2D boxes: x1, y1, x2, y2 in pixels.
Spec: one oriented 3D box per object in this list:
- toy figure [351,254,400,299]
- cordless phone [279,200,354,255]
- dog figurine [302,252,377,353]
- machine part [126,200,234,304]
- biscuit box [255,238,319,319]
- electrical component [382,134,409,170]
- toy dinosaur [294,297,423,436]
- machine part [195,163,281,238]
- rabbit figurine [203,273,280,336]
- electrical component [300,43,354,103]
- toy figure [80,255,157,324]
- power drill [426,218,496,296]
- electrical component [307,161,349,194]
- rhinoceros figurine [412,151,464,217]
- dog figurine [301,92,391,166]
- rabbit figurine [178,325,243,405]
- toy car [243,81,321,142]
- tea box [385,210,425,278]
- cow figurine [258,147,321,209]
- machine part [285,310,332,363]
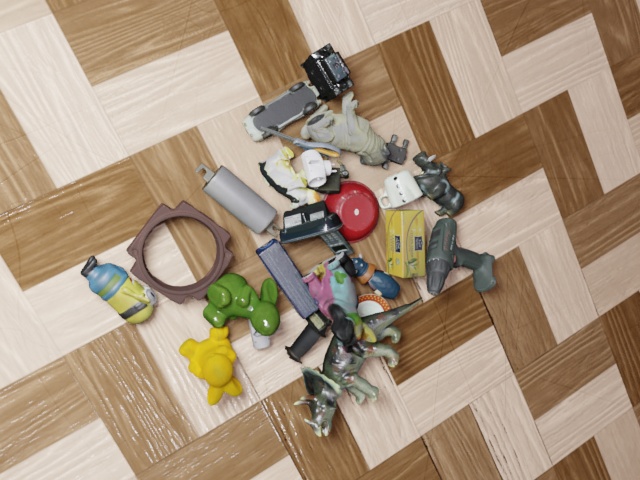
[{"bbox_3d":[0.134,0.097,1.375,0.154,0.064,0.058,34,122,-12],"label":"toy figure"},{"bbox_3d":[-0.003,-0.003,1.312,0.147,0.184,0.089,-15,56,18],"label":"cordless phone"},{"bbox_3d":[0.056,0.152,1.281,0.108,0.191,0.219,-26,93,17],"label":"dog figurine"},{"bbox_3d":[-0.315,0.028,1.218,0.201,0.087,0.201,38,84,-17],"label":"machine part"},{"bbox_3d":[-0.077,0.093,1.309,0.063,0.059,0.202,-35,104,-11],"label":"biscuit box"},{"bbox_3d":[0.194,-0.222,1.388,0.063,0.021,0.094,19,88,-18],"label":"electrical component"},{"bbox_3d":[0.083,0.281,1.332,0.192,0.131,0.404,29,84,-11],"label":"toy dinosaur"},{"bbox_3d":[-0.186,-0.093,1.253,0.243,0.079,0.079,40,82,-15],"label":"machine part"},{"bbox_3d":[-0.162,0.159,1.243,0.170,0.159,0.121,31,121,14],"label":"rabbit figurine"},{"bbox_3d":[0.019,-0.391,1.264,0.058,0.134,0.114,-38,102,-12],"label":"electrical component"},{"bbox_3d":[-0.445,0.112,1.187,0.180,0.082,0.089,40,105,-24],"label":"toy figure"},{"bbox_3d":[0.361,0.069,1.402,0.207,0.086,0.232,21,58,-21],"label":"power drill"},{"bbox_3d":[0.020,-0.154,1.314,0.102,0.045,0.078,7,75,7],"label":"electrical component"},{"bbox_3d":[0.308,-0.145,1.402,0.112,0.073,0.190,-46,105,-8],"label":"rhinoceros figurine"},{"bbox_3d":[0.065,-0.238,1.317,0.172,0.121,0.190,-21,122,18],"label":"dog figurine"},{"bbox_3d":[-0.242,0.289,1.215,0.122,0.173,0.162,-15,94,-20],"label":"rabbit figurine"},{"bbox_3d":[-0.089,-0.307,1.279,0.202,0.056,0.073,-34,96,-13],"label":"toy car"},{"bbox_3d":[0.217,0.007,1.374,0.068,0.098,0.169,-2,93,-17],"label":"tea box"},{"bbox_3d":[-0.074,-0.132,1.284,0.098,0.068,0.167,-30,103,22],"label":"cow figurine"},{"bbox_3d":[-0.031,0.236,1.332,0.139,0.084,0.039,-54,138,2],"label":"machine part"}]
